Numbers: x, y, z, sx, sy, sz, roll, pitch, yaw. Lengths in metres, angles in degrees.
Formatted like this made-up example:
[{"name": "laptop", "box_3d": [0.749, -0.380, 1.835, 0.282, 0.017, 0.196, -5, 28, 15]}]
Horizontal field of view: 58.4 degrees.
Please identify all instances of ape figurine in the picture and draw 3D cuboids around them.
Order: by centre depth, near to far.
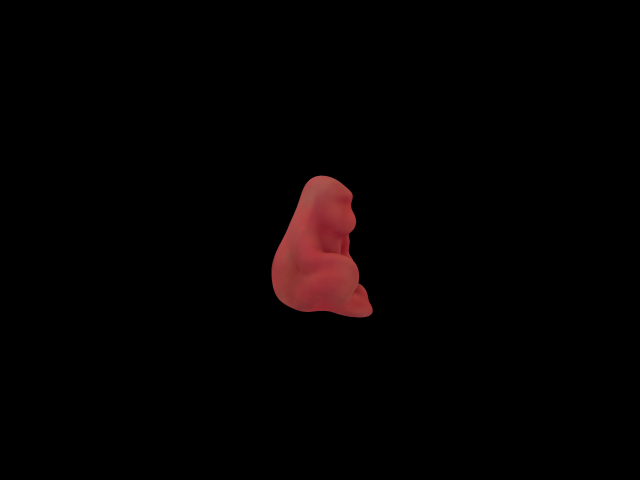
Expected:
[{"name": "ape figurine", "box_3d": [0.004, 0.001, 0.400, 0.076, 0.092, 0.078, 5, 15, 19]}]
